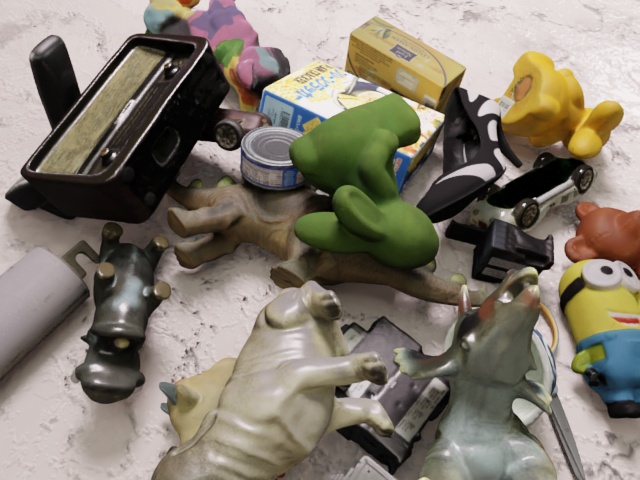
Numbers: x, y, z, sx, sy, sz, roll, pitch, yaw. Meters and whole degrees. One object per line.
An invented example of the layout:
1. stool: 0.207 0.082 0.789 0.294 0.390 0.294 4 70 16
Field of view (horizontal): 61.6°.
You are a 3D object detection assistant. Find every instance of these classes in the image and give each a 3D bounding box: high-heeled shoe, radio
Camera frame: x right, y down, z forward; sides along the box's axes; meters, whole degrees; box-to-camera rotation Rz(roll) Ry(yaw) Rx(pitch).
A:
1. high-heeled shoe: 0.162 -0.116 0.666 0.249 0.086 0.145 -28 75 -39
2. radio: -0.206 -0.130 0.601 0.131 0.073 0.229 11 62 26

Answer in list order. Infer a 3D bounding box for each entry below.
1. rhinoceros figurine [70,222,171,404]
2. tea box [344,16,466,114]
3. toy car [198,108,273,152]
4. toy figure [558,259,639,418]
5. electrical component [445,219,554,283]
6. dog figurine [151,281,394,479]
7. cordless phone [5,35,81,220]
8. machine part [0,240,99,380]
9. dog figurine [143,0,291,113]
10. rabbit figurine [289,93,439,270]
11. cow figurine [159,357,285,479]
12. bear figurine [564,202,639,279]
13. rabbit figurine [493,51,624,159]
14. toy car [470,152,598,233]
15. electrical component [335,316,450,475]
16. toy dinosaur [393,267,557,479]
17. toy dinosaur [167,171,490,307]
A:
1. rhinoceros figurine: -0.203 0.069 0.541 0.073 0.112 0.190 19 35 -28
2. tea box: 0.123 -0.249 0.813 0.170 0.098 0.068 39 60 17
3. toy car: -0.157 -0.149 0.692 0.202 0.053 0.089 10 25 22
4. toy figure: 0.317 0.104 0.595 0.082 0.089 0.180 17 59 -32
5. electrical component: 0.212 0.013 0.649 0.119 0.074 0.048 17 54 0
6. dog figurine: -0.058 0.127 0.438 0.191 0.121 0.172 -23 30 -15
7. cordless phone: -0.310 -0.126 0.618 0.089 0.184 0.146 23 55 8
8. machine part: -0.318 0.087 0.530 0.079 0.079 0.243 30 58 14
9. dog figurine: -0.151 -0.270 0.791 0.191 0.108 0.219 -12 60 -16
10. rabbit figurine: 0.055 -0.045 0.539 0.159 0.121 0.170 -22 76 -44
11. cow figurine: -0.090 0.199 0.478 0.127 0.085 0.195 9 55 -8
12. bear figurine: 0.415 0.006 0.650 0.196 0.131 0.120 33 55 9
13. rabbit figurine: 0.355 -0.178 0.768 0.173 0.121 0.162 23 14 -24
14. toy car: 0.287 -0.062 0.717 0.202 0.056 0.074 -27 37 -25
15. electrical component: 0.058 0.147 0.545 0.134 0.058 0.115 38 57 21
16. toy dinosaur: 0.162 0.223 0.442 0.131 0.404 0.192 -16 13 20
17. toy dinosaur: -0.001 -0.002 0.619 0.472 0.105 0.198 28 53 8
